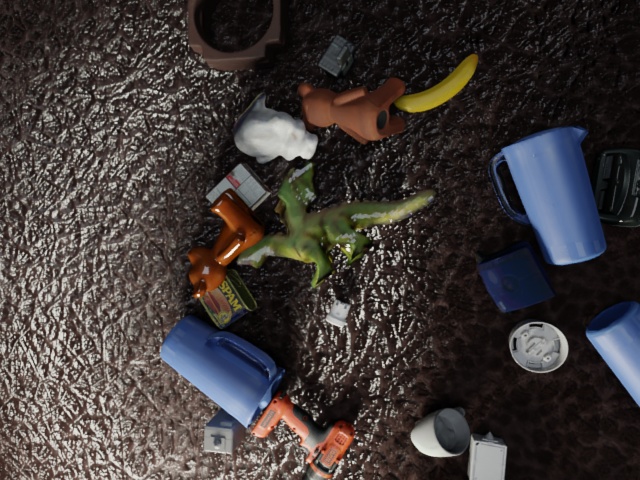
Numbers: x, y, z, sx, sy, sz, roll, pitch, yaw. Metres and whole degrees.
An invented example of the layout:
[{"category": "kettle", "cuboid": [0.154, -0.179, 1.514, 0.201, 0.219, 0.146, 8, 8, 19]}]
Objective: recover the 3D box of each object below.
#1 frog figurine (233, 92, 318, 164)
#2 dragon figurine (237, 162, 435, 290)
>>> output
[{"category": "frog figurine", "cuboid": [-0.092, -0.205, 1.050, 0.159, 0.125, 0.135, 40, 131, -2]}, {"category": "dragon figurine", "cuboid": [0.003, -0.052, 1.034, 0.407, 0.122, 0.245, -38, 75, 13]}]
